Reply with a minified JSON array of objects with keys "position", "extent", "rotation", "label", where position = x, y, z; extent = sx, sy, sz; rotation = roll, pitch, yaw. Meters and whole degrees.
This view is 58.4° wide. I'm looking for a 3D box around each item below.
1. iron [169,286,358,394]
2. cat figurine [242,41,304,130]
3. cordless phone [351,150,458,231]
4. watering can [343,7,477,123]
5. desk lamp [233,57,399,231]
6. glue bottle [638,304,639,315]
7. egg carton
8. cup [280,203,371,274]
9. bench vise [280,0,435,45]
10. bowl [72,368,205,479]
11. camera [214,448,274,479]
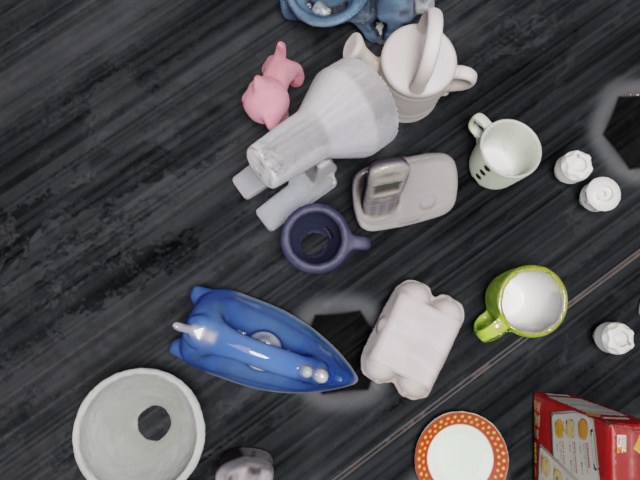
[{"position":[-0.067,0.145,0.738],"extent":[0.258,0.141,0.119],"rotation":[19,84,0],"label":"iron"},{"position":[-0.067,-0.208,0.784],"extent":[0.067,0.117,0.128],"rotation":[17,84,0],"label":"cat figurine"},{"position":[0.116,-0.074,0.743],"extent":[0.147,0.185,0.094],"rotation":[-15,85,-3],"label":"cordless phone"},{"position":[0.120,-0.230,0.754],"extent":[0.173,0.194,0.101],"rotation":[-11,85,-3],"label":"watering can"},{"position":[-0.013,-0.114,0.729],"extent":[0.203,0.213,0.118],"rotation":[-38,86,-5],"label":"desk lamp"},{"position":[0.498,0.095,0.745],"extent":[0.078,0.173,0.037],"rotation":[12,84,0],"label":"glue bottle"},{"position":[0.125,0.135,0.781],"extent":[0.107,0.069,0.150],"rotation":[26,84,1],"label":"egg carton"},{"position":[0.007,0.003,0.778],"extent":[0.117,0.095,0.092],"rotation":[4,84,-1],"label":"cup"},{"position":[0.049,-0.350,0.751],"extent":[0.207,0.219,0.121],"rotation":[-8,85,-2],"label":"bench vise"},{"position":[-0.230,0.250,0.756],"extent":[0.167,0.074,0.167],"rotation":[0,84,-2],"label":"bowl"},{"position":[-0.136,0.347,0.736],"extent":[0.137,0.101,0.143],"rotation":[9,84,-1],"label":"camera"}]
